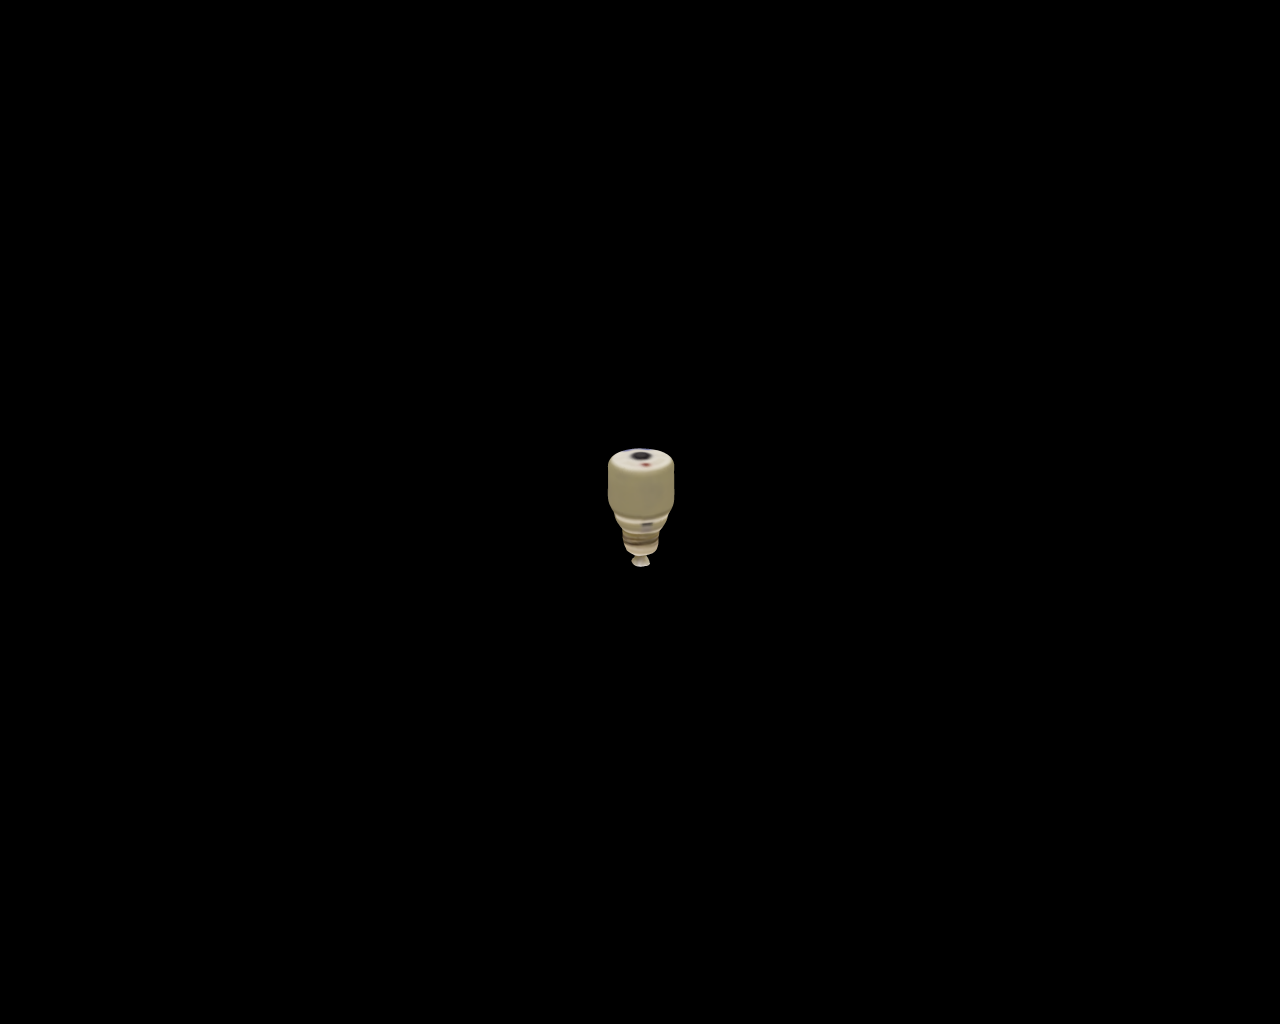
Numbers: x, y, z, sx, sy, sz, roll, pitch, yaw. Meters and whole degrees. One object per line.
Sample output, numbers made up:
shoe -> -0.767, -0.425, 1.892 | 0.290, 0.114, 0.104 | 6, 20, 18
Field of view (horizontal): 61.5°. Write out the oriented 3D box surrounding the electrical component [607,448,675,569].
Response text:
electrical component -> 0.001, -0.003, 0.650 | 0.040, 0.078, 0.040 | 0, 25, 0
